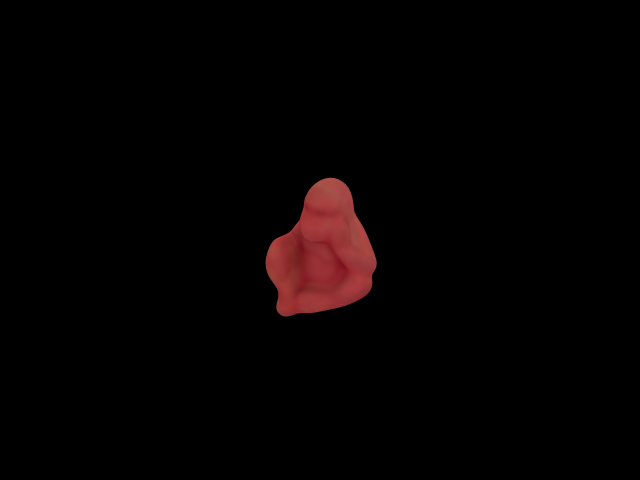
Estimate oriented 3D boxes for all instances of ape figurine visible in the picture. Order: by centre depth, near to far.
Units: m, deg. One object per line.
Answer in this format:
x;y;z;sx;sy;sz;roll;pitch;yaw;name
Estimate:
0.004;0.001;0.400;0.077;0.092;0.076;16;31;28;ape figurine
